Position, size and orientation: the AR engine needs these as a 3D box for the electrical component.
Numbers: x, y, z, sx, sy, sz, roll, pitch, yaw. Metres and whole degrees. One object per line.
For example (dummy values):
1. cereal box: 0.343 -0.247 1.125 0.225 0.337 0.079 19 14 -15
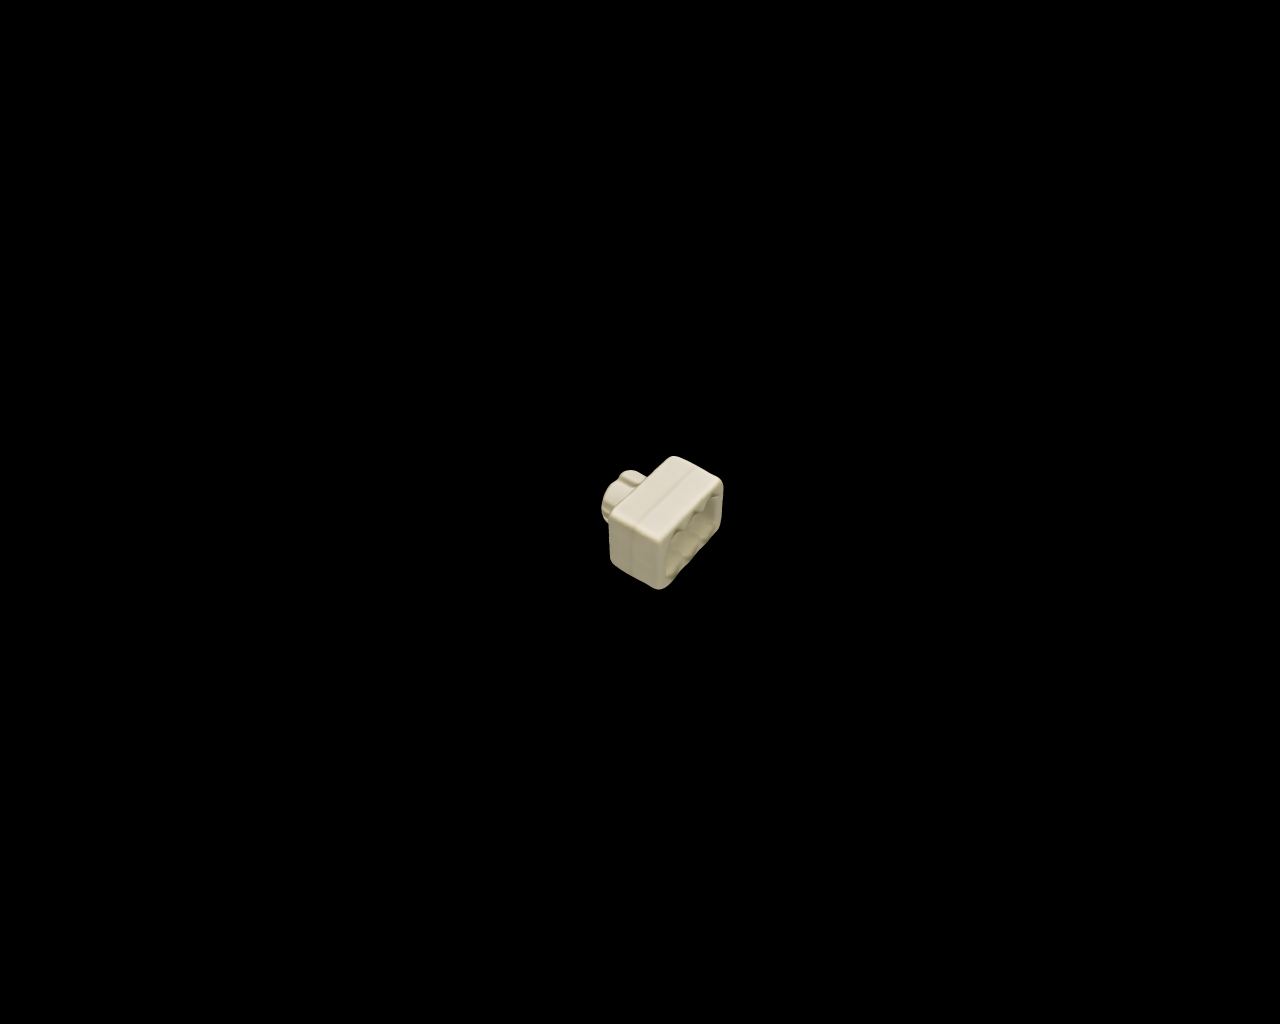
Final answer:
1. electrical component: 0.001 -0.003 0.650 0.077 0.047 0.066 30 54 24
